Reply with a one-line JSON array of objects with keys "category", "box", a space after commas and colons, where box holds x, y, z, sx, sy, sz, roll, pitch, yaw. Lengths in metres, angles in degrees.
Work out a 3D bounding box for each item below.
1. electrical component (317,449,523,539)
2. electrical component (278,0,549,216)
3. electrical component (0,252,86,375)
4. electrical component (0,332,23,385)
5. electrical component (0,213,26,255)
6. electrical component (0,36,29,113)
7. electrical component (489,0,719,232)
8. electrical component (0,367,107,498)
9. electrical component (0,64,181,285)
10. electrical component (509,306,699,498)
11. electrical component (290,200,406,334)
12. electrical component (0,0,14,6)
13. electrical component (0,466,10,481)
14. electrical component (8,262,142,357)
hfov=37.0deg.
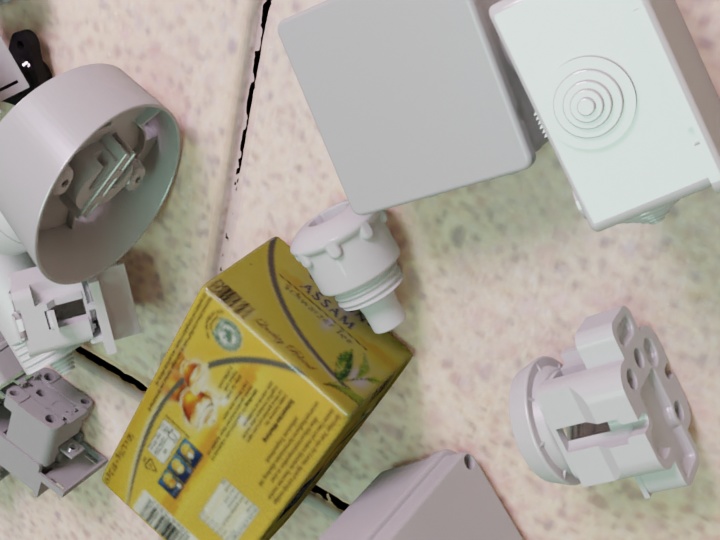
[{"category": "electrical component", "box": [0.025, 0.148, 0.519, 0.057, 0.113, 0.078, -25, 98, 41]}, {"category": "electrical component", "box": [0.027, -0.079, 0.444, 0.100, 0.048, 0.099, -14, 105, 36]}, {"category": "electrical component", "box": [-0.194, 0.026, 0.640, 0.043, 0.043, 0.081, -22, 100, 38]}, {"category": "electrical component", "box": [-0.255, 0.050, 0.683, 0.078, 0.058, 0.057, -19, 105, 37]}, {"category": "electrical component", "box": [-0.183, -0.040, 0.594, 0.047, 0.055, 0.055, -17, 104, 33]}, {"category": "electrical component", "box": [-0.219, -0.098, 0.553, 0.064, 0.081, 0.042, 47, 163, 56]}, {"category": "electrical component", "box": [0.091, -0.069, 0.378, 0.048, 0.099, 0.099, -23, 100, 25]}, {"category": "electrical component", "box": [-0.203, 0.101, 0.685, 0.081, 0.042, 0.063, 33, 125, 13]}, {"category": "electrical component", "box": [-0.135, -0.050, 0.531, 0.064, 0.099, 0.099, 47, 129, 12]}, {"category": "electrical component", "box": [0.102, 0.061, 0.462, 0.057, 0.058, 0.078, -21, 101, 35]}, {"category": "electrical component", "box": [0.000, 0.000, 0.505, 0.048, 0.048, 0.062, -17, 110, 37]}, {"category": "electrical component", "box": [-0.199, -0.165, 0.547, 0.048, 0.048, 0.062, -11, 100, 36]}, {"category": "electrical component", "box": [-0.267, 0.115, 0.733, 0.081, 0.042, 0.063, 32, 128, 15]}, {"category": "electrical component", "box": [-0.159, 0.017, 0.593, 0.081, 0.064, 0.042, -140, 38, -64]}]
